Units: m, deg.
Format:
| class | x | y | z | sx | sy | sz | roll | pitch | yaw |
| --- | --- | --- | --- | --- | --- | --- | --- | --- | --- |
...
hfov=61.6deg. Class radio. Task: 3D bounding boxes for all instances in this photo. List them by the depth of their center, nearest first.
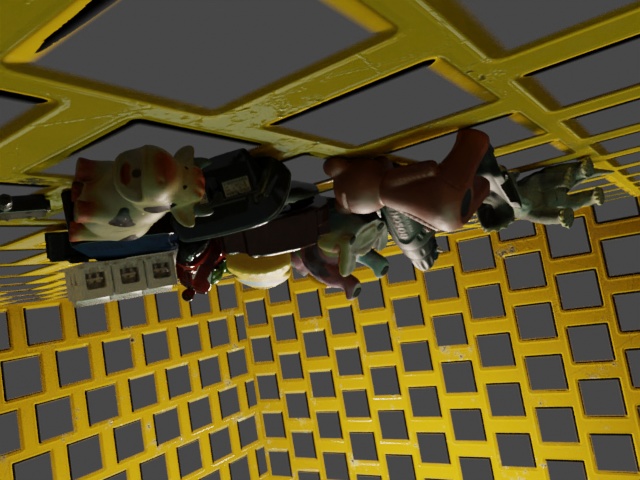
| class | x | y | z | sx | sy | sz | roll | pitch | yaw |
| --- | --- | --- | --- | --- | --- | --- | --- | --- | --- |
| radio | -0.270 | -0.021 | 0.762 | 0.131 | 0.073 | 0.229 | -9 | 176 | -15 |

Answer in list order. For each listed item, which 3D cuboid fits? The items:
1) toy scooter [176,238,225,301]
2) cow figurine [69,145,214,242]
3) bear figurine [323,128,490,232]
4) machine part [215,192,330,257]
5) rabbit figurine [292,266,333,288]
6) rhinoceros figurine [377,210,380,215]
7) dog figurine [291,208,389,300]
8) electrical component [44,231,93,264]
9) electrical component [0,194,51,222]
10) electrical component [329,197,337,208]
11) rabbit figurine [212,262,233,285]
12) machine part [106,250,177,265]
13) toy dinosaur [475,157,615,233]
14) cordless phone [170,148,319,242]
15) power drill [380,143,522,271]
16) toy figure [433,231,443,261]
| class | x | y | z | sx | sy | sz | roll | pitch | yaw |
| --- | --- | --- | --- | --- | --- | --- | --- | --- | --- |
| toy scooter | -0.180 | 0.024 | 0.867 | 0.075 | 0.135 | 0.184 | 23 | -153 | 9 |
| cow figurine | -0.193 | -0.045 | 0.570 | 0.127 | 0.085 | 0.195 | 0 | 168 | -30 |
| bear figurine | 0.113 | -0.080 | 0.722 | 0.196 | 0.120 | 0.132 | 16 | -125 | 34 |
| machine part | -0.071 | -0.029 | 0.771 | 0.179 | 0.056 | 0.179 | -6 | -160 | 2 |
| rabbit figurine | -0.013 | 0.018 | 1.109 | 0.122 | 0.173 | 0.162 | -11 | 172 | -33 |
| rhinoceros figurine | 0.128 | -0.075 | 0.950 | 0.190 | 0.073 | 0.112 | -12 | -175 | 9 |
| dog figurine | -0.002 | -0.003 | 0.894 | 0.219 | 0.191 | 0.108 | 26 | -128 | 34 |
| electrical component | -0.398 | 0.010 | 0.860 | 0.075 | 0.047 | 0.119 | -5 | -176 | -27 |
| electrical component | -0.362 | -0.040 | 0.651 | 0.063 | 0.021 | 0.094 | -7 | 173 | -28 |
| electrical component | 0.042 | -0.025 | 1.024 | 0.134 | 0.114 | 0.058 | -5 | -178 | -16 |
| rabbit figurine | -0.152 | 0.000 | 1.002 | 0.170 | 0.121 | 0.159 | -29 | 170 | 27 |
| machine part | -0.313 | 0.013 | 1.017 | 0.079 | 0.079 | 0.243 | -14 | 173 | 40 |
| toy dinosaur | 0.445 | -0.095 | 1.091 | 0.192 | 0.131 | 0.405 | 2 | -171 | 44 |
| cordless phone | -0.089 | -0.056 | 0.683 | 0.147 | 0.088 | 0.184 | -12 | -179 | 22 |
| power drill | 0.200 | -0.052 | 0.841 | 0.207 | 0.086 | 0.231 | -20 | 134 | 27 |
| toy figure | 0.188 | -0.032 | 1.017 | 0.058 | 0.154 | 0.064 | -13 | 176 | 3 |
